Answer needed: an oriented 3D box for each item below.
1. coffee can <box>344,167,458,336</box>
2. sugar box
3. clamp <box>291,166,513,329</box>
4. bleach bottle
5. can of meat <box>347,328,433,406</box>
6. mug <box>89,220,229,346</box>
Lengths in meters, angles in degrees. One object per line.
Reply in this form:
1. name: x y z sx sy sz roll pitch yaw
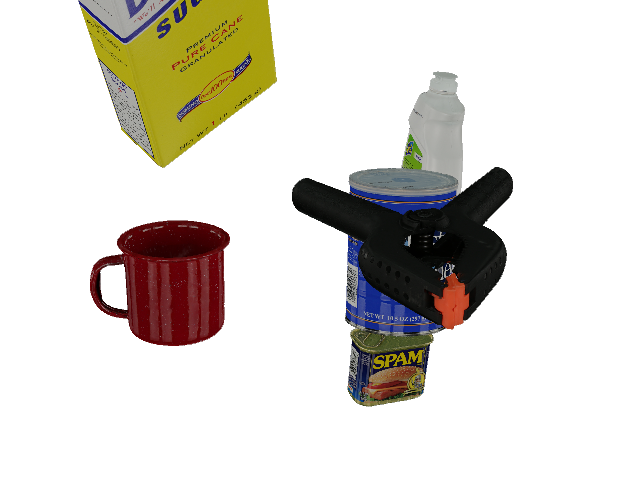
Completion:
1. coffee can: 0.076 0.009 1.017 0.103 0.140 0.103 1 14 -1
2. sugar box: -0.073 -0.122 0.553 0.093 0.048 0.176 -41 -20 -17
3. clamp: 0.059 -0.003 0.717 0.164 0.036 0.210 -2 24 3
4. bleach bottle: 0.129 -0.068 1.239 0.068 0.251 0.103 -2 23 -21
5. can of meat: 0.085 0.155 1.337 0.102 0.084 0.057 -6 27 -21
6. mug: -0.134 0.037 0.894 0.117 0.081 0.093 -4 21 -13
